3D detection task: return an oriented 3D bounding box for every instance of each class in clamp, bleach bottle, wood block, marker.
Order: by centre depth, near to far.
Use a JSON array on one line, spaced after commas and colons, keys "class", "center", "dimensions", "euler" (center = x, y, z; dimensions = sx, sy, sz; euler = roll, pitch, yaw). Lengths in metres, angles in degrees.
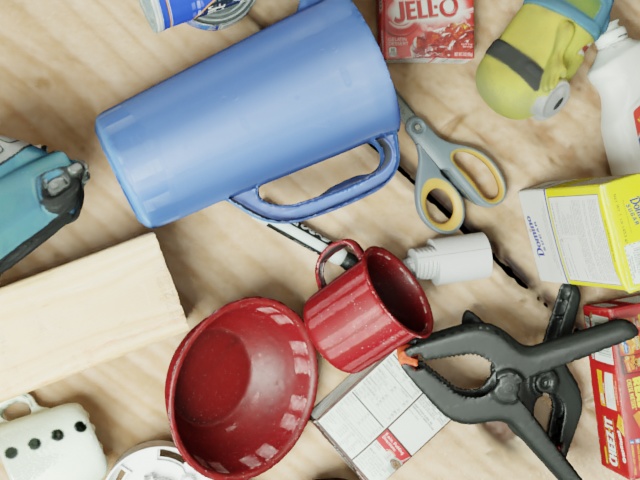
[{"class": "wood block", "center": [-0.223, 0.069, 0.902], "dimensions": [0.206, 0.091, 0.090], "euler": [-21, 94, -9]}, {"class": "clamp", "center": [0.174, 0.119, 0.957], "dimensions": [0.210, 0.036, 0.164], "euler": [22, 99, -5]}, {"class": "marker", "center": [-0.006, 0.001, 0.977], "dimensions": [0.121, 0.020, 0.020], "euler": [30, 86, -10]}, {"class": "clamp", "center": [0.195, 0.128, 1.007], "dimensions": [0.120, 0.039, 0.171], "euler": [-6, 92, -9]}, {"class": "bleach bottle", "center": [0.313, -0.086, 1.014], "dimensions": [0.102, 0.068, 0.251], "euler": [-25, 93, -10]}]

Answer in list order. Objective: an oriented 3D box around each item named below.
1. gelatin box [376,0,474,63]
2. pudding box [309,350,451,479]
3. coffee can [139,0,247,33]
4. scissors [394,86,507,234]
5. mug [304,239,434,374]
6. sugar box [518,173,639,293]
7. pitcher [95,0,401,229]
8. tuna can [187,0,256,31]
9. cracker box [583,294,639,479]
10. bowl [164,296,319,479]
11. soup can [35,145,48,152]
[{"class": "gelatin box", "center": [0.097, -0.202, 0.987], "dimensions": [0.089, 0.030, 0.073], "euler": [-1, 91, -11]}, {"class": "pudding box", "center": [0.059, 0.159, 0.983], "dimensions": [0.113, 0.039, 0.090], "euler": [-41, 97, -10]}, {"class": "coffee can", "center": [-0.088, -0.242, 0.879], "dimensions": [0.140, 0.103, 0.103], "euler": [-22, 95, -9]}, {"class": "scissors", "center": [0.084, -0.085, 0.994], "dimensions": [0.201, 0.016, 0.096], "euler": [36, 85, -9]}, {"class": "mug", "center": [0.034, 0.055, 0.945], "dimensions": [0.082, 0.093, 0.117], "euler": [-36, 75, 26]}, {"class": "sugar box", "center": [0.236, -0.008, 0.942], "dimensions": [0.048, 0.176, 0.093], "euler": [-16, 95, -8]}, {"class": "pitcher", "center": [-0.057, -0.096, 0.912], "dimensions": [0.242, 0.149, 0.145], "euler": [-26, 135, -6]}, {"class": "tuna can", "center": [-0.097, -0.230, 0.948], "dimensions": [0.086, 0.034, 0.086], "euler": [0, 91, -10]}, {"class": "cracker box", "center": [0.369, 0.125, 1.024], "dimensions": [0.213, 0.072, 0.164], "euler": [-9, 94, -11]}, {"class": "bowl", "center": [-0.078, 0.125, 0.928], "dimensions": [0.161, 0.055, 0.162], "euler": [-8, 102, -41]}, {"class": "soup can", "center": [-0.281, -0.047, 0.901], "dimensions": [0.102, 0.068, 0.068], "euler": [-2, 91, -11]}]
